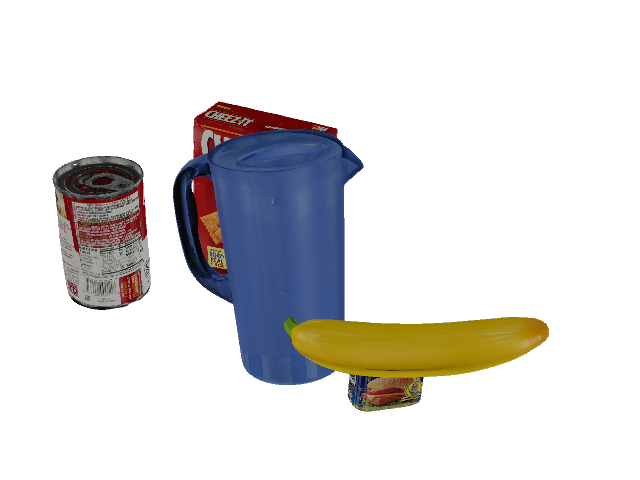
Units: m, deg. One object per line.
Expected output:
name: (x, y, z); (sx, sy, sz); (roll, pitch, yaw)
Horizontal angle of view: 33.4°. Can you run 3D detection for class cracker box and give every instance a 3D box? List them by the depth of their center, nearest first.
cracker box: (-0.071, -0.045, 1.303); (0.164, 0.214, 0.072); (15, 32, 20)

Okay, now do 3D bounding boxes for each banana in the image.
banana: (0.062, 0.071, 0.762); (0.198, 0.037, 0.069); (2, 29, 12)

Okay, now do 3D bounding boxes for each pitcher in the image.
pitcher: (-0.046, 0.017, 1.071); (0.144, 0.243, 0.149); (-20, 27, -35)

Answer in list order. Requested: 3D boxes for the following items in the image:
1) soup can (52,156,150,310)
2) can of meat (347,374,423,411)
soup can: (-0.168, -0.005, 0.830); (0.068, 0.102, 0.068); (0, 30, 0)
can of meat: (0.088, 0.173, 1.404); (0.102, 0.084, 0.057); (-4, 25, -20)
